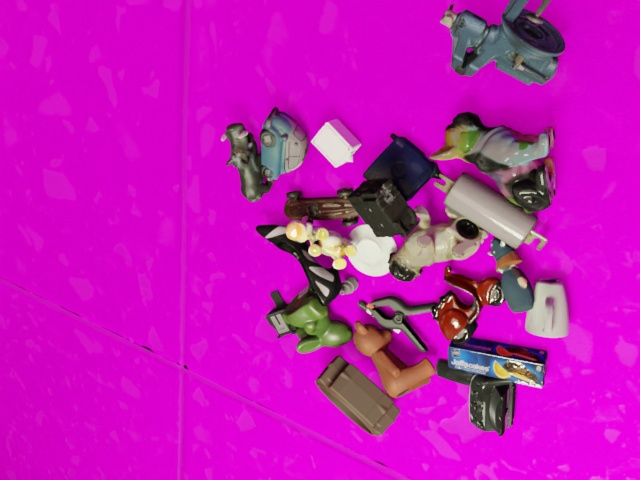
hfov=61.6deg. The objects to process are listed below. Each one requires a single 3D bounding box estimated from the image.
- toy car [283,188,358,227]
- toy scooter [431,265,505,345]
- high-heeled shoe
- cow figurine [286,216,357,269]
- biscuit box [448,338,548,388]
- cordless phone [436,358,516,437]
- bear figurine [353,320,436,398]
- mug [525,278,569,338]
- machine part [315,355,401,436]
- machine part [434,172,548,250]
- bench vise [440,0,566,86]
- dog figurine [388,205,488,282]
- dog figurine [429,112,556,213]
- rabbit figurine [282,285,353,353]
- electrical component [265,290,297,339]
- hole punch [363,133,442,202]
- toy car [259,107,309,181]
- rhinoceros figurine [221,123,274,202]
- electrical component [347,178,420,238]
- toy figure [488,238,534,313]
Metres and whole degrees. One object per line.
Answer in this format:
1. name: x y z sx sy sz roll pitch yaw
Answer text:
1. toy car: 0.003 -0.073 1.251 0.202 0.053 0.089 1 108 30
2. toy scooter: 0.299 0.130 1.153 0.135 0.075 0.183 37 118 9
3. high-heeled shoe: -0.060 0.058 1.277 0.249 0.145 0.086 19 153 8
4. cow figurine: -0.002 -0.006 1.221 0.167 0.098 0.068 30 104 -16
5. biscuit box: 0.383 0.260 1.168 0.203 0.063 0.059 6 112 27
6. cordless phone: 0.348 0.353 1.230 0.184 0.089 0.146 11 116 37
7. bear figurine: 0.166 0.269 1.278 0.120 0.132 0.196 85 159 -58
8. mug: 0.447 0.132 1.058 0.081 0.109 0.107 3 99 28
9. machine part: 0.086 0.381 1.309 0.201 0.087 0.201 41 162 8
10. machine part: 0.334 -0.059 1.055 0.243 0.079 0.079 35 123 14
11. bench vise: 0.328 -0.371 0.891 0.224 0.129 0.240 35 141 3
12. dog figurine: 0.246 0.025 1.146 0.172 0.121 0.190 14 147 1
13. dog figurine: 0.323 -0.146 1.011 0.219 0.108 0.191 4 114 32
14. rabbit figurine: -0.002 0.213 1.327 0.170 0.121 0.159 42 108 -15
15. electrical component: -0.102 0.195 1.422 0.075 0.048 0.119 -19 101 33
16. hole punch: 0.165 -0.140 1.112 0.142 0.092 0.115 45 121 10
17. toy car: -0.079 -0.210 1.211 0.103 0.109 0.161 9 125 7
18. rhinoceros figurine: -0.176 -0.184 1.269 0.073 0.112 0.190 4 119 30
19. electrical component: 0.121 -0.062 1.080 0.114 0.058 0.134 52 161 -16
20. toy figure: 0.381 0.067 1.073 0.064 0.058 0.154 -32 57 41
